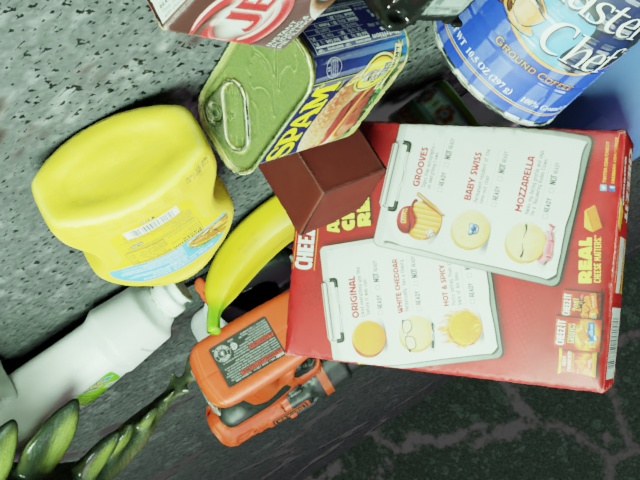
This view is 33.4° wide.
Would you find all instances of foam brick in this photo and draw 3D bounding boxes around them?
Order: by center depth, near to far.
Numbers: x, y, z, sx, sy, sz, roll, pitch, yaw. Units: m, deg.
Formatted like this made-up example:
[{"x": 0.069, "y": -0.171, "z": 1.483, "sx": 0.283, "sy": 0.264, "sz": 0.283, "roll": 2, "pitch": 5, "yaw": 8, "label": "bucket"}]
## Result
[{"x": -0.004, "y": -0.054, "z": 0.676, "sx": 0.051, "sy": 0.078, "sz": 0.053, "roll": -21, "pitch": 161, "yaw": -29, "label": "foam brick"}]

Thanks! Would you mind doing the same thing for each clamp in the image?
[{"x": -0.032, "y": 0.044, "z": 0.900, "sx": 0.171, "sy": 0.039, "sz": 0.120, "roll": -12, "pitch": 128, "yaw": -36, "label": "clamp"}]

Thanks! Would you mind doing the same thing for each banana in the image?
[{"x": -0.018, "y": -0.009, "z": 0.809, "sx": 0.198, "sy": 0.070, "sz": 0.037, "roll": -40, "pitch": 150, "yaw": 3, "label": "banana"}]

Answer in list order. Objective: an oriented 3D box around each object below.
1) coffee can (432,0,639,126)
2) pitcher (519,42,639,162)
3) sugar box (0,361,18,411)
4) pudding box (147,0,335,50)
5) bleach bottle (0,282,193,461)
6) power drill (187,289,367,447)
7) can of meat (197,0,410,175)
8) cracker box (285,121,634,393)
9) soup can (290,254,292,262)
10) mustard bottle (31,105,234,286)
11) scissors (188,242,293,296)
[{"x": 0.148, "y": -0.149, "z": 0.625, "sx": 0.102, "sy": 0.103, "sz": 0.141, "roll": -16, "pitch": 158, "yaw": -46, "label": "coffee can"}, {"x": 0.247, "y": -0.153, "z": 0.753, "sx": 0.243, "sy": 0.149, "sz": 0.145, "roll": -36, "pitch": 176, "yaw": 6, "label": "pitcher"}, {"x": -0.312, "y": 0.144, "z": 0.757, "sx": 0.176, "sy": 0.048, "sz": 0.093, "roll": -33, "pitch": 165, "yaw": 9, "label": "sugar box"}, {"x": -0.014, "y": -0.135, "z": 0.474, "sx": 0.114, "sy": 0.039, "sz": 0.089, "roll": -40, "pitch": 163, "yaw": 29, "label": "pudding box"}, {"x": -0.203, "y": 0.112, "z": 0.836, "sx": 0.251, "sy": 0.068, "sz": 0.102, "roll": -37, "pitch": 175, "yaw": 6, "label": "bleach bottle"}, {"x": -0.023, "y": 0.100, "z": 0.878, "sx": 0.184, "sy": 0.057, "sz": 0.187, "roll": -33, "pitch": 160, "yaw": -4, "label": "power drill"}, {"x": -0.008, "y": -0.090, "z": 0.596, "sx": 0.083, "sy": 0.057, "sz": 0.102, "roll": -22, "pitch": 162, "yaw": -40, "label": "can of meat"}, {"x": 0.092, "y": 0.007, "z": 0.712, "sx": 0.214, "sy": 0.164, "sz": 0.072, "roll": 4, "pitch": 178, "yaw": 22, "label": "cracker box"}, {"x": 0.032, "y": -0.007, "z": 0.847, "sx": 0.102, "sy": 0.068, "sz": 0.068, "roll": -54, "pitch": 168, "yaw": -12, "label": "soup can"}, {"x": -0.101, "y": -0.013, "z": 0.648, "sx": 0.096, "sy": 0.058, "sz": 0.191, "roll": -29, "pitch": 164, "yaw": -5, "label": "mustard bottle"}, {"x": -0.051, "y": 0.006, "z": 0.889, "sx": 0.201, "sy": 0.016, "sz": 0.096, "roll": -24, "pitch": 162, "yaw": -28, "label": "scissors"}]
